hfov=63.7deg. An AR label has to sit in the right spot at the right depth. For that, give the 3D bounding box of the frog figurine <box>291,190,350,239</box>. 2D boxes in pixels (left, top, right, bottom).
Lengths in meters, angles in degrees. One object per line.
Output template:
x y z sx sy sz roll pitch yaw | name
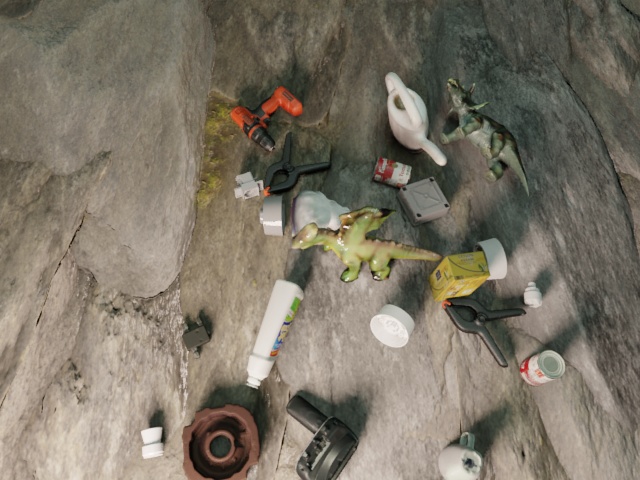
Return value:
0.004 -0.069 1.371 0.159 0.120 0.141 -1 43 6 | frog figurine

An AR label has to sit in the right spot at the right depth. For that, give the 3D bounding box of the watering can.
0.268 -0.318 1.469 0.104 0.221 0.353 -24 68 5 | watering can

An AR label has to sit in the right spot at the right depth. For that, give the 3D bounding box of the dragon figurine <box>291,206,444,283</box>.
0.131 -0.001 1.284 0.410 0.237 0.125 -5 60 -6 | dragon figurine
